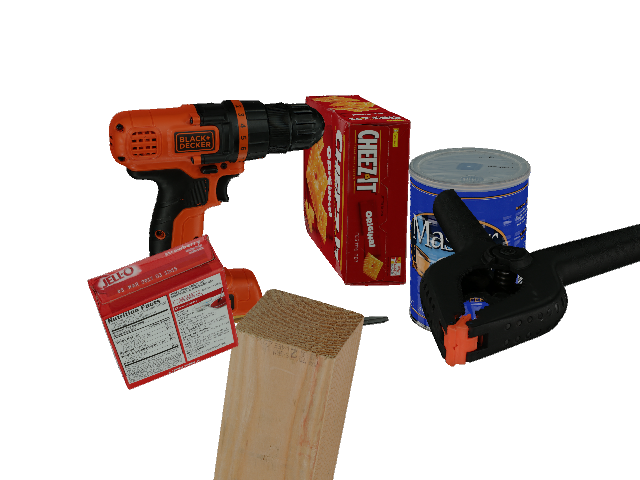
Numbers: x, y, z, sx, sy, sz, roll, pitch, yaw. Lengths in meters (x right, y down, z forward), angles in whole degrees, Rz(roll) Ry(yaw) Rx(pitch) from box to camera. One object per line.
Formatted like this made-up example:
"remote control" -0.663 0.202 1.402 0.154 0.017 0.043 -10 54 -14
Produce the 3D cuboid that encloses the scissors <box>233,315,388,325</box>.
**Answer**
"scissors" -0.015 0.107 1.210 0.201 0.016 0.096 2 25 -7

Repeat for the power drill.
"power drill" -0.086 -0.028 0.920 0.184 0.188 0.057 -5 20 -16

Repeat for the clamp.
"clamp" 0.117 0.019 0.720 0.165 0.036 0.209 15 30 30

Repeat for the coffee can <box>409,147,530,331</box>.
"coffee can" 0.128 0.000 0.932 0.103 0.140 0.103 -2 22 0

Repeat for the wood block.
"wood block" -0.032 0.160 0.928 0.090 0.206 0.090 15 24 13

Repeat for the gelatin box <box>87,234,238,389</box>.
"gelatin box" -0.090 0.043 0.622 0.073 0.030 0.089 -22 -34 -12

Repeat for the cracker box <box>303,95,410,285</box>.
"cracker box" 0.033 -0.060 1.120 0.072 0.164 0.214 -3 15 -10
